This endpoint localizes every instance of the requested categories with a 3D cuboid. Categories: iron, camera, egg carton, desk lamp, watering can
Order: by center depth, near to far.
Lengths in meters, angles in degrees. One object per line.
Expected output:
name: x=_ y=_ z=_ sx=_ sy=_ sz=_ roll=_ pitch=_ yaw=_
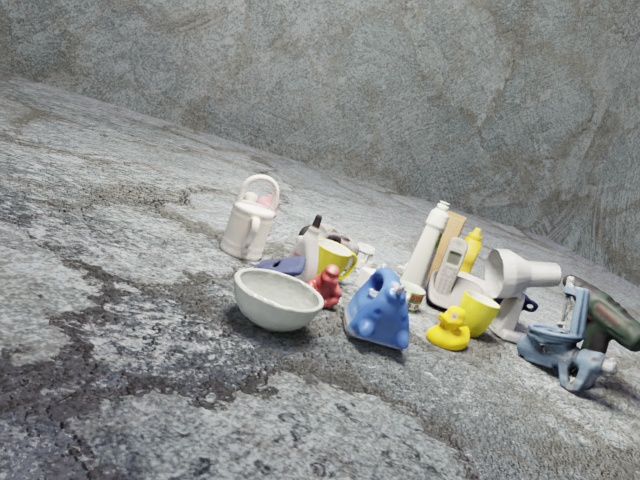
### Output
iron: x=0.119 y=0.115 z=1.153 sx=0.119 sy=0.141 sz=0.258 roll=17 pitch=14 yaw=-10
watering can: x=-0.160 y=-0.062 z=1.329 sx=0.101 sy=0.194 sz=0.172 roll=8 pitch=18 yaw=-39
desk lamp: x=0.491 y=0.139 z=1.419 sx=0.203 sy=0.213 sz=0.118 roll=17 pitch=14 yaw=-10
camera: x=0.014 y=0.005 z=1.505 sx=0.144 sy=0.101 sz=0.136 roll=11 pitch=17 yaw=-32
egg carton: x=0.425 y=0.144 z=1.609 sx=0.150 sy=0.069 sz=0.107 roll=25 pitch=15 yaw=18

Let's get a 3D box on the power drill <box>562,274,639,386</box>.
power drill: x=0.617 y=0.215 z=1.316 sx=0.076 sy=0.208 sz=0.228 roll=9 pitch=18 yaw=-36

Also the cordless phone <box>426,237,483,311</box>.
cordless phone: x=0.361 y=0.095 z=1.465 sx=0.147 sy=0.185 sz=0.094 roll=18 pitch=14 yaw=-6

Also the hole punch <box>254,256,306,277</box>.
hole punch: x=-0.086 y=0.069 z=1.151 sx=0.101 sy=0.091 sz=0.108 roll=19 pitch=14 yaw=-2

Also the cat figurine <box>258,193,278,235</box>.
cat figurine: x=-0.156 y=-0.074 z=1.536 sx=0.067 sy=0.118 sz=0.128 roll=23 pitch=14 yaw=13

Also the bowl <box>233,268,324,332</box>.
bowl: x=-0.082 y=0.116 z=1.015 sx=0.167 sy=0.075 sz=0.167 roll=19 pitch=14 yaw=-5

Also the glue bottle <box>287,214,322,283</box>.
glue bottle: x=-0.030 y=0.026 z=1.221 sx=0.077 sy=0.173 sz=0.037 roll=29 pitch=17 yaw=34

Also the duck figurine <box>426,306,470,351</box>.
duck figurine: x=0.286 y=0.185 z=1.233 sx=0.105 sy=0.086 sz=0.077 roll=11 pitch=16 yaw=-31

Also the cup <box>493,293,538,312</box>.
cup: x=0.507 y=0.183 z=1.520 sx=0.117 sy=0.095 sz=0.092 roll=24 pitch=15 yaw=15

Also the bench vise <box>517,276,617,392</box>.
bench vise: x=0.561 y=0.205 z=1.255 sx=0.206 sy=0.220 sz=0.122 roll=28 pitch=16 yaw=29

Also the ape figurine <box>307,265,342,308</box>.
ape figurine: x=0.012 y=0.094 z=1.189 sx=0.077 sy=0.092 sz=0.076 roll=21 pitch=14 yaw=6
